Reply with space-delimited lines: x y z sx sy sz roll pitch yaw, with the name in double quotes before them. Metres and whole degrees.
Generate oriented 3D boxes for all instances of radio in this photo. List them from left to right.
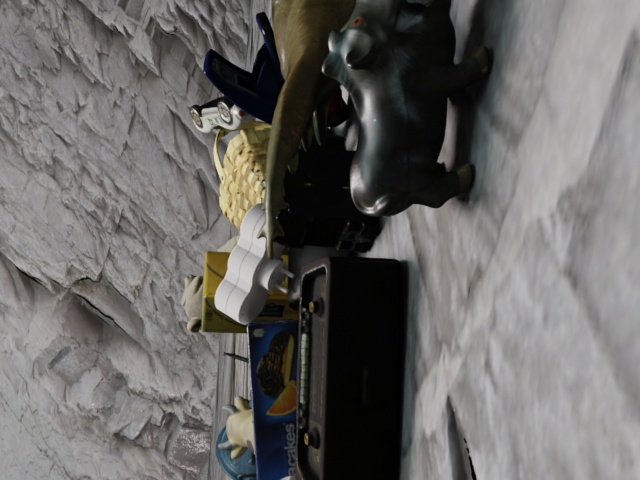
"radio" 0.022 0.131 0.518 0.131 0.073 0.229 167 107 -76

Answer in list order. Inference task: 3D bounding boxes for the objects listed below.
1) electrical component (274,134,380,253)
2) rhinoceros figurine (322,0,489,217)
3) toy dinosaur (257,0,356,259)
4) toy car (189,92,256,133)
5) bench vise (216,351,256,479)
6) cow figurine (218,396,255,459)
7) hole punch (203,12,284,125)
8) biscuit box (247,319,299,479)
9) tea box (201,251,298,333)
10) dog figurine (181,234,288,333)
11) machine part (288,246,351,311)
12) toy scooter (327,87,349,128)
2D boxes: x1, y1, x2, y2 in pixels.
"electrical component" 0.000 -0.057 0.587 0.058 0.115 0.134 117 152 -54
"rhinoceros figurine" 0.055 -0.112 0.389 0.073 0.112 0.190 -137 44 -76
"toy dinosaur" 0.005 -0.196 0.501 0.471 0.105 0.198 -69 -27 -42
"toy car" -0.146 -0.209 0.867 0.202 0.073 0.056 13 133 54
"bench vise" -0.126 0.339 0.964 0.240 0.129 0.224 120 150 -44
"cow figurine" -0.065 0.265 0.726 0.195 0.127 0.085 158 118 -72
"hole punch" -0.074 -0.187 0.628 0.115 0.092 0.142 60 -177 -29
"biscuit box" -0.044 0.193 0.605 0.059 0.063 0.202 106 160 -81
"tea box" -0.072 0.071 0.723 0.098 0.170 0.068 -106 23 -52
"dog figurine" -0.119 0.049 0.803 0.190 0.121 0.172 -42 24 48
"machine part" -0.001 -0.002 0.652 0.079 0.079 0.243 125 147 -65
"toy scooter" -0.008 -0.247 0.695 0.135 0.075 0.184 55 -160 -54
